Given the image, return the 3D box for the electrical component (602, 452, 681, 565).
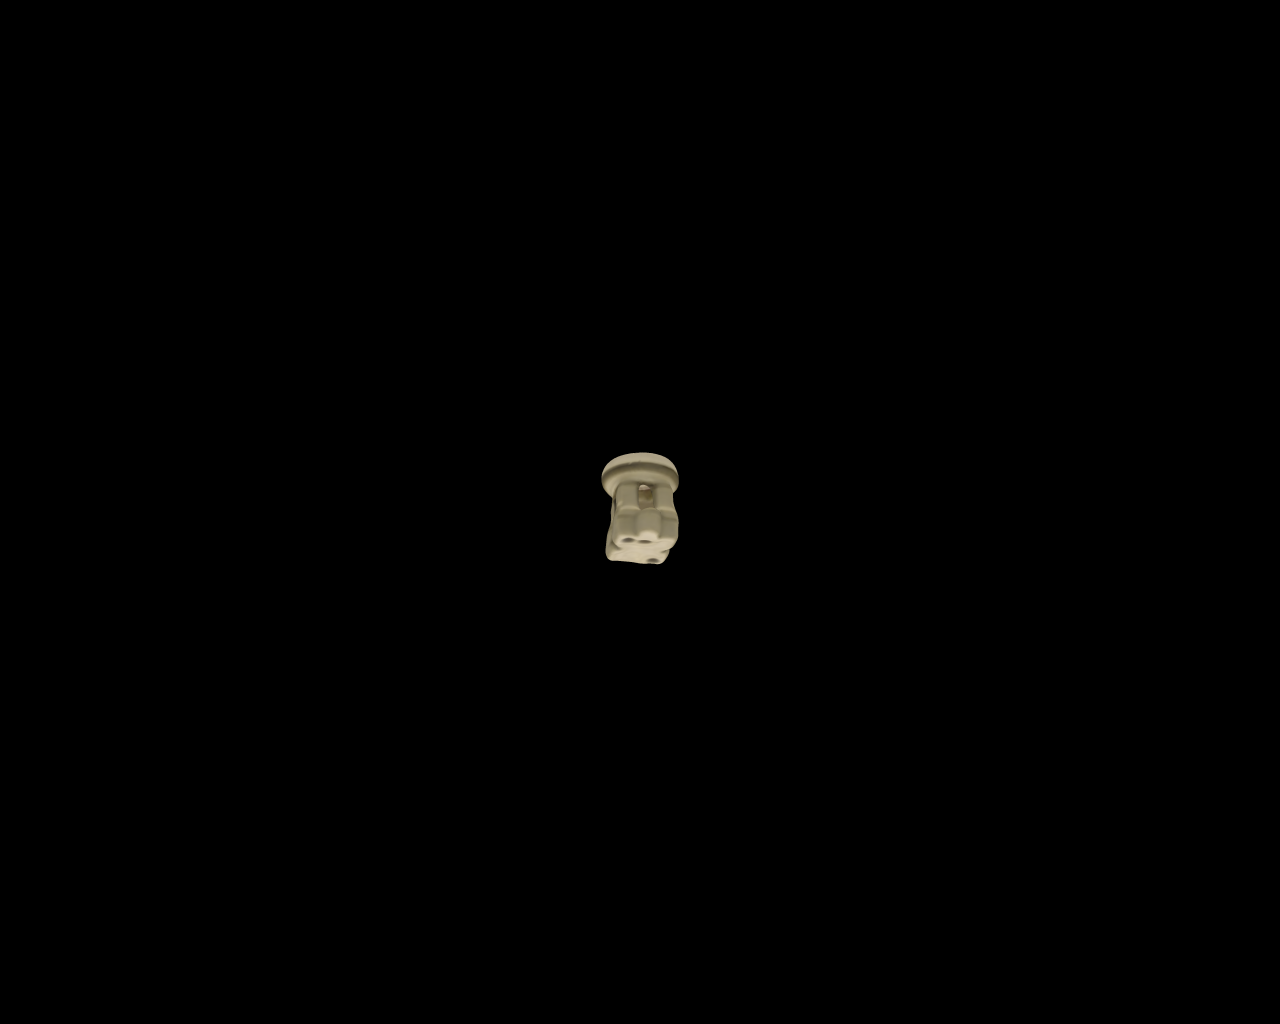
[{"bbox_3d":[0.001,-0.003,0.650,0.048,0.055,0.066,5,-24,-10],"label":"electrical component"}]
